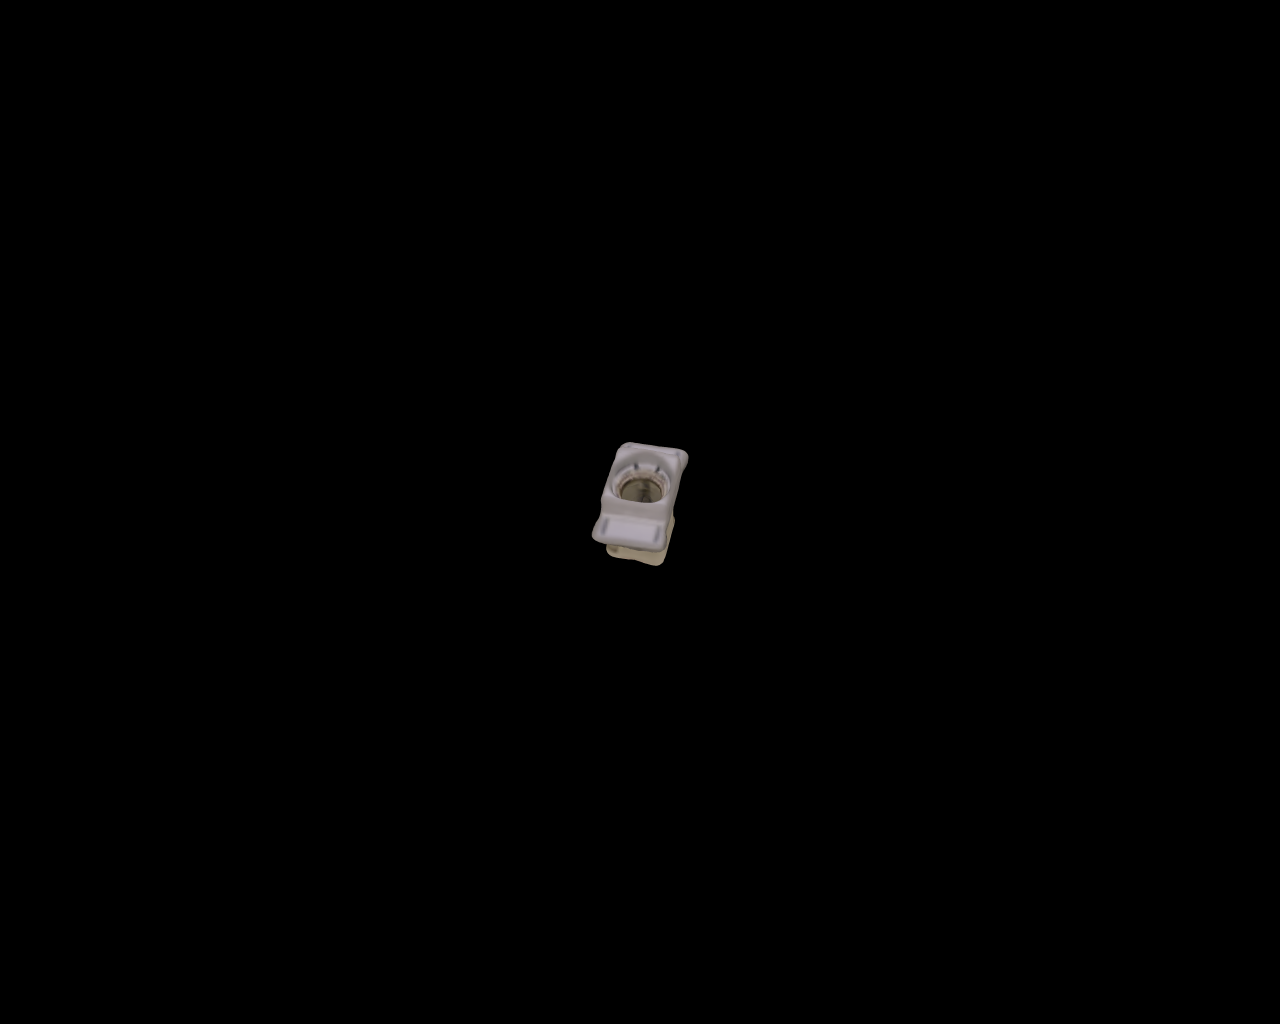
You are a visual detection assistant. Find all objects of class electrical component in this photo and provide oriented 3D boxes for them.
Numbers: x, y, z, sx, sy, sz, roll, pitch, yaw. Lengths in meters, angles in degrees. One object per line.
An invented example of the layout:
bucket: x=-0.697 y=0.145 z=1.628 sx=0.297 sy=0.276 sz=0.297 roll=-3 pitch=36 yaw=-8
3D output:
electrical component: x=0.001 y=-0.003 z=0.650 sx=0.042 sy=0.081 sz=0.063 roll=11 pitch=-39 yaw=9
